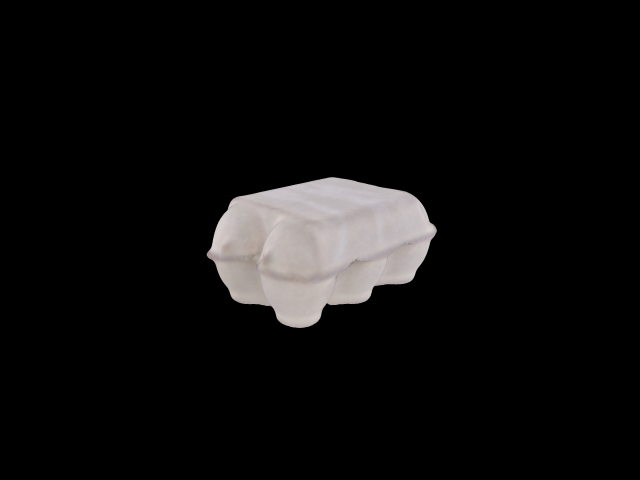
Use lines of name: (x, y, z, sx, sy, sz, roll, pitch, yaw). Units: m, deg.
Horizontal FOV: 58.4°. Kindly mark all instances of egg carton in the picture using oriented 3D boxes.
egg carton: (0.004, 0.001, 0.400, 0.107, 0.069, 0.151, 18, 26, 41)
